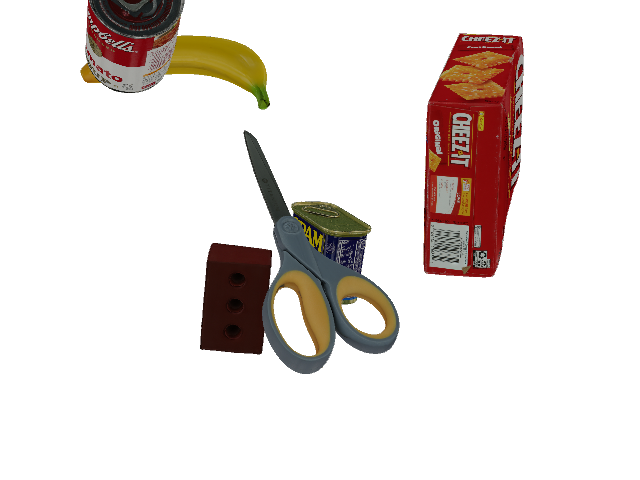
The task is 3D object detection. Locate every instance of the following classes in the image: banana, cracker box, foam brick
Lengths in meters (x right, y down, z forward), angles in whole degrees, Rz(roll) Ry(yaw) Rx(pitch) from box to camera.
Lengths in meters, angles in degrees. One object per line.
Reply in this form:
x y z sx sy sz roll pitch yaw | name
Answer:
-0.131 -0.168 1.018 0.198 0.037 0.069 9 45 18 | banana
0.147 -0.086 0.993 0.072 0.164 0.213 5 27 14 | cracker box
-0.069 0.047 0.881 0.053 0.078 0.051 5 14 -2 | foam brick

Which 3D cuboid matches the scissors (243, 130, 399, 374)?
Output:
-0.002 0.003 0.702 0.096 0.202 0.016 8 -43 -15 | scissors

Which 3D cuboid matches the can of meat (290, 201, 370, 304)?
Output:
0.005 0.013 1.143 0.057 0.084 0.102 -3 21 -30 | can of meat

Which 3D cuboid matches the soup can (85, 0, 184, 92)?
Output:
-0.141 -0.161 0.799 0.068 0.068 0.102 0 -16 -14 | soup can
